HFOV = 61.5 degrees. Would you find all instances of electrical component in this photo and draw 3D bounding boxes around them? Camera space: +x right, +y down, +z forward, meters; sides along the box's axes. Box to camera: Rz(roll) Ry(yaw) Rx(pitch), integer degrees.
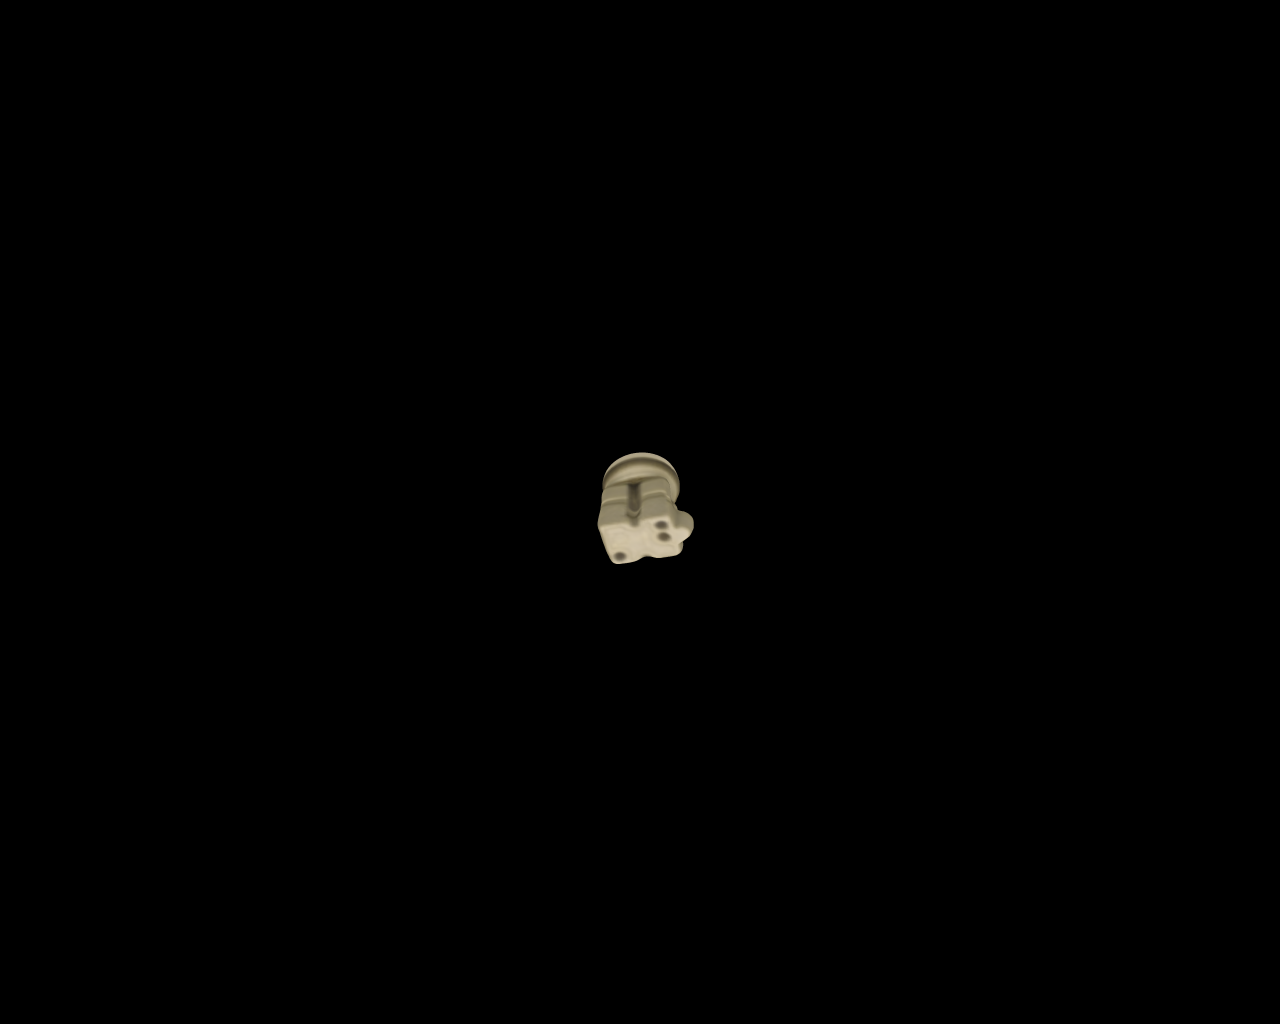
[{"bbox_3d":[0.001,-0.003,0.650,0.066,0.048,0.055,-9,44,9],"label":"electrical component"}]
